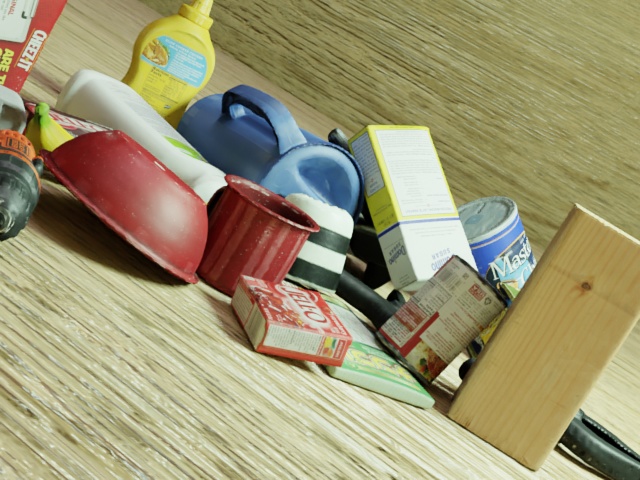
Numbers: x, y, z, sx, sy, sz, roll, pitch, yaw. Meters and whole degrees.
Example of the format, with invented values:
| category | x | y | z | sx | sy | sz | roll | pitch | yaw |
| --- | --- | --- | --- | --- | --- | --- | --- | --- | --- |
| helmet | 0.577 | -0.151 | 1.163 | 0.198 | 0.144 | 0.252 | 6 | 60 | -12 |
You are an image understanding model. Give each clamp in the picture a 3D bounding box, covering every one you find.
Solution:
| category | x | y | z | sx | sy | sz | roll | pitch | yaw |
| --- | --- | --- | --- | --- | --- | --- | --- | --- | --- |
| clamp | 0.234 | 0.172 | 1.042 | 0.210 | 0.036 | 0.164 | 34 | 10 | 11 |
| clamp | 0.079 | 0.079 | 1.059 | 0.120 | 0.039 | 0.172 | 13 | 22 | -45 |

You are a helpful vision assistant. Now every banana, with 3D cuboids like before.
| category | x | y | z | sx | sy | sz | roll | pitch | yaw |
| --- | --- | --- | --- | --- | --- | --- | --- | --- | --- |
| banana | -0.185 | -0.057 | 0.932 | 0.070 | 0.037 | 0.197 | 2 | -22 | 47 |

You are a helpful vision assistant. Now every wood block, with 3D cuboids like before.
| category | x | y | z | sx | sy | sz | roll | pitch | yaw |
| --- | --- | --- | --- | --- | --- | --- | --- | --- | --- |
| wood block | 0.204 | 0.081 | 0.916 | 0.091 | 0.206 | 0.090 | 32 | 10 | 7 |

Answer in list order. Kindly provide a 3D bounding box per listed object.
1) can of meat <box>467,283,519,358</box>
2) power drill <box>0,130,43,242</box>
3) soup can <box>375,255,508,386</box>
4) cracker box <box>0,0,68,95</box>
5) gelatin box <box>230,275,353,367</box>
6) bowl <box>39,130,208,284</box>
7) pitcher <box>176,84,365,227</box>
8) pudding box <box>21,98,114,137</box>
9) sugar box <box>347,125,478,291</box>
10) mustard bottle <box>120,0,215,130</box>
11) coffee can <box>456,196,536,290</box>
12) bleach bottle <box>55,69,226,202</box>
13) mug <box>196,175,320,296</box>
| category | x | y | z | sx | sy | sz | roll | pitch | yaw |
| --- | --- | --- | --- | --- | --- | --- | --- | --- | --- |
| can of meat | 0.209 | 0.101 | 1.184 | 0.057 | 0.084 | 0.102 | 28 | 10 | -6 |
| power drill | -0.277 | -0.068 | 0.717 | 0.187 | 0.057 | 0.184 | 30 | 6 | -20 |
| soup can | 0.108 | 0.071 | 0.952 | 0.068 | 0.102 | 0.068 | 45 | 1 | -1 |
| cracker box | -0.336 | -0.203 | 0.894 | 0.213 | 0.164 | 0.072 | 18 | 17 | -49 |
| gelatin box | -0.024 | 0.062 | 0.834 | 0.073 | 0.030 | 0.089 | 14 | 16 | -23 |
| bowl | -0.142 | -0.037 | 0.844 | 0.162 | 0.055 | 0.162 | 41 | 0 | -1 |
| pitcher | -0.069 | -0.089 | 1.173 | 0.144 | 0.149 | 0.243 | 19 | 12 | -38 |
| pudding box | -0.226 | -0.088 | 1.003 | 0.113 | 0.039 | 0.090 | 19 | 15 | -46 |
| sugar box | 0.098 | -0.035 | 1.137 | 0.093 | 0.048 | 0.176 | -4 | 72 | -38 |
| mustard bottle | -0.179 | -0.201 | 1.253 | 0.096 | 0.192 | 0.058 | 25 | 11 | -26 |
| coffee can | 0.208 | 0.033 | 1.286 | 0.140 | 0.103 | 0.103 | 66 | -4 | -22 |
| bleach bottle | -0.166 | -0.085 | 1.097 | 0.251 | 0.068 | 0.102 | 40 | 14 | 35 |
| mug | -0.067 | -0.004 | 0.919 | 0.093 | 0.081 | 0.117 | 19 | 15 | -47 |
